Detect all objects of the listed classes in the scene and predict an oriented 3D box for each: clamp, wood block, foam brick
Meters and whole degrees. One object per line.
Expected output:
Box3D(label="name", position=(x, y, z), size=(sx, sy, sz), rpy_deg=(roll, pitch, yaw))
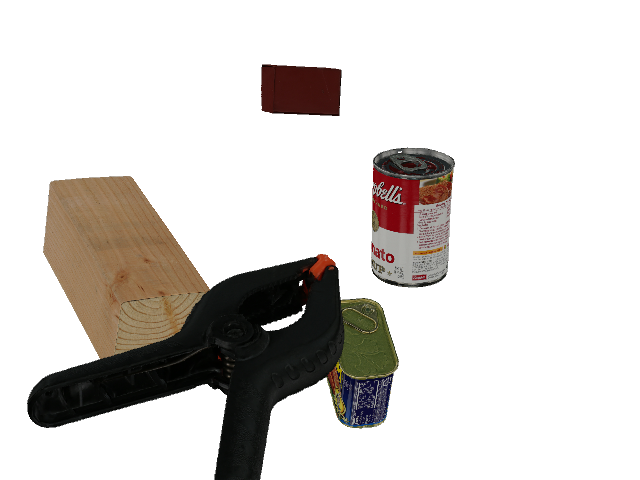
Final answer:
Box3D(label="clamp", position=(-0.036, 0.063, 0.503), size=(0.120, 0.039, 0.171), rpy_deg=(34, 48, 29))
Box3D(label="wood block", position=(-0.191, 0.029, 1.031), size=(0.090, 0.091, 0.206), rpy_deg=(-6, 36, -31))
Box3D(label="foam brick", position=(-0.022, -0.164, 1.163), size=(0.078, 0.051, 0.053), rpy_deg=(0, 11, -18))

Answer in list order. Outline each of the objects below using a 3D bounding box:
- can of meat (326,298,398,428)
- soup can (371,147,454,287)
Box3D(label="can of meat", position=(0.037, 0.123, 1.056), size=(0.057, 0.084, 0.102), rpy_deg=(-5, 43, -10))
Box3D(label="soup can", position=(0.077, -0.020, 0.904), size=(0.068, 0.102, 0.068), rpy_deg=(0, 25, 0))
